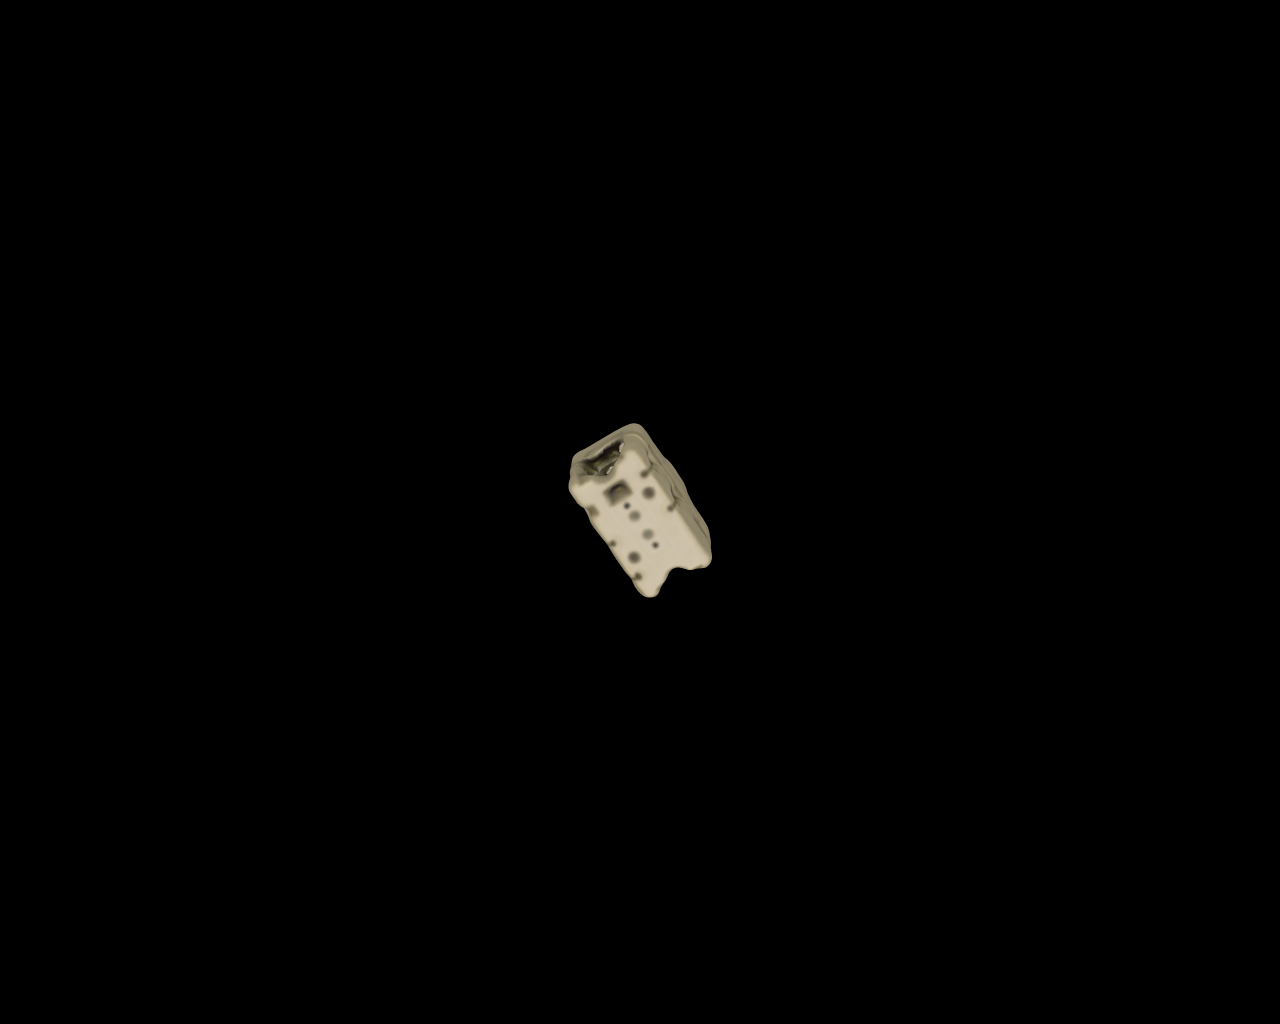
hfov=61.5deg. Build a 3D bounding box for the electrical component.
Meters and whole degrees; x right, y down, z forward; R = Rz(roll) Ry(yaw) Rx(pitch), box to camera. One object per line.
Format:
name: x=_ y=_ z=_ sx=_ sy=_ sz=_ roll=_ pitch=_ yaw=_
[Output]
electrical component: x=0.001 y=-0.003 z=0.650 sx=0.050 sy=0.089 sz=0.056 roll=-30 pitch=20 yaw=12
